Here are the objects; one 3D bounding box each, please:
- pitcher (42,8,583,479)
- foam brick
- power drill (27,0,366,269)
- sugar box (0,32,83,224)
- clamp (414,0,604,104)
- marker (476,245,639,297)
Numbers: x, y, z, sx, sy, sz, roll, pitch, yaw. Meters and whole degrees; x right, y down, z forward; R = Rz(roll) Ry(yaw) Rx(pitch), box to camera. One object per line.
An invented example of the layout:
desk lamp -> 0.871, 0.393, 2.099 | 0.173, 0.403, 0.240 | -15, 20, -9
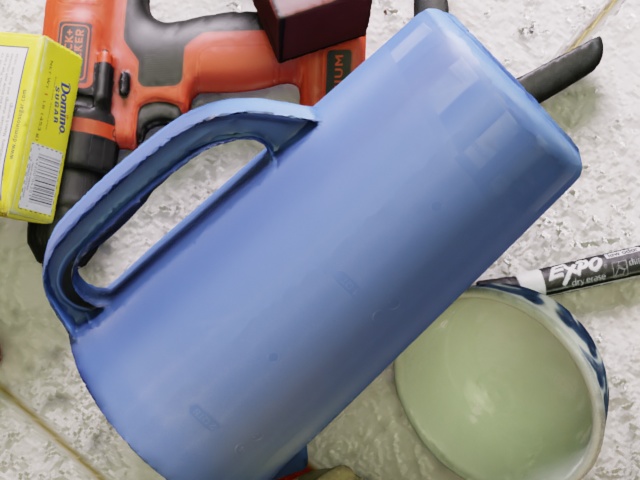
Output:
pitcher -> -0.003, 0.001, 0.516 | 0.243, 0.149, 0.145 | -43, 70, 12
foam brick -> -0.011, -0.142, 0.555 | 0.051, 0.053, 0.078 | -20, 76, -7
power drill -> -0.069, -0.069, 0.597 | 0.187, 0.057, 0.184 | 4, 84, -3
sugar box -> -0.219, -0.065, 0.568 | 0.176, 0.048, 0.093 | 8, 85, 21
clamp -> 0.087, -0.073, 0.616 | 0.120, 0.039, 0.171 | 21, 88, 5
marker -> 0.145, 0.021, 0.618 | 0.121, 0.020, 0.020 | -12, 85, -4
